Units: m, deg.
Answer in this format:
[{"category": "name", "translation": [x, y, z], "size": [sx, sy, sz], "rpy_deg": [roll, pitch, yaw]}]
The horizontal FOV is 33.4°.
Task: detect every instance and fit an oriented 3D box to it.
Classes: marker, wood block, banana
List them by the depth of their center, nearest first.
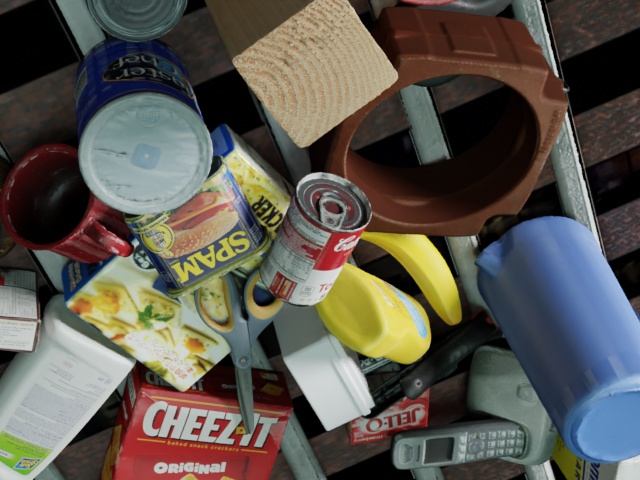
[{"category": "wood block", "translation": [-0.025, -0.168, 0.828], "size": [0.091, 0.206, 0.090], "rpy_deg": [-36, 122, 7]}, {"category": "banana", "translation": [0.082, 0.016, 1.053], "size": [0.197, 0.037, 0.069], "rpy_deg": [34, 68, -37]}, {"category": "marker", "translation": [0.057, 0.130, 1.136], "size": [0.121, 0.020, 0.020], "rpy_deg": [-25, 123, 0]}]

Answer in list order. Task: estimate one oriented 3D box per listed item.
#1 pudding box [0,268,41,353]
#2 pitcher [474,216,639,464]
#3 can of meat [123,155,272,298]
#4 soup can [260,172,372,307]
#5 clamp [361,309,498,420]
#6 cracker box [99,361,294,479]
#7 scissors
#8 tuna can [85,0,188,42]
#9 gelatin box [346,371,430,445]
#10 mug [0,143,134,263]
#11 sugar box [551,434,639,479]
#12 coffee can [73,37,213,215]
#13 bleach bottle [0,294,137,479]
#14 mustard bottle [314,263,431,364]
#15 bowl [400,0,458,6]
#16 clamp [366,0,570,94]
[{"category": "pudding box", "translation": [-0.309, 0.059, 0.955], "size": [0.113, 0.090, 0.039], "rpy_deg": [6, 117, -19]}, {"category": "pitcher", "translation": [0.257, 0.097, 1.036], "size": [0.149, 0.243, 0.145], "rpy_deg": [-19, 127, 3]}, {"category": "can of meat", "translation": [-0.106, -0.013, 0.908], "size": [0.102, 0.057, 0.084], "rpy_deg": [-28, 117, 2]}, {"category": "soup can", "translation": [-0.006, 0.001, 0.922], "size": [0.068, 0.068, 0.102], "rpy_deg": [10, 134, -20]}, {"category": "clamp", "translation": [0.114, 0.130, 1.108], "size": [0.171, 0.120, 0.039], "rpy_deg": [-29, 89, -37]}, {"category": "cracker box", "translation": [-0.137, 0.233, 1.114], "size": [0.164, 0.072, 0.214], "rpy_deg": [10, 116, -20]}, {"category": "scissors", "translation": [-0.058, 0.098, 1.011], "size": [0.096, 0.016, 0.201], "rpy_deg": [-22, 124, -2]}, {"category": "tuna can", "translation": [-0.151, -0.207, 0.875], "size": [0.086, 0.034, 0.086], "rpy_deg": [-8, 122, -13]}, {"category": "gelatin box", "translation": [0.074, 0.182, 1.164], "size": [0.089, 0.030, 0.073], "rpy_deg": [-6, 121, -11]}, {"category": "mug", "translation": [-0.204, -0.021, 0.915], "size": [0.093, 0.117, 0.081], "rpy_deg": [-57, 155, -1]}, {"category": "sugar box", "translation": [0.287, 0.216, 1.153], "size": [0.048, 0.176, 0.093], "rpy_deg": [-2, 120, -14]}, {"category": "coffee can", "translation": [-0.148, -0.098, 0.876], "size": [0.102, 0.140, 0.103], "rpy_deg": [-7, 121, -11]}, {"category": "bleach bottle", "translation": [-0.289, 0.173, 1.045], "size": [0.102, 0.068, 0.251], "rpy_deg": [33, 109, -27]}, {"category": "mustard bottle", "translation": [0.062, 0.076, 1.044], "size": [0.058, 0.096, 0.191], "rpy_deg": [-44, 155, 11]}, {"category": "bowl", "translation": [0.091, -0.280, 0.883], "size": [0.162, 0.055, 0.162], "rpy_deg": [-7, 121, -11]}, {"category": "clamp", "translation": [0.135, -0.195, 0.953], "size": [0.210, 0.036, 0.165], "rpy_deg": [-5, 127, -9]}]
